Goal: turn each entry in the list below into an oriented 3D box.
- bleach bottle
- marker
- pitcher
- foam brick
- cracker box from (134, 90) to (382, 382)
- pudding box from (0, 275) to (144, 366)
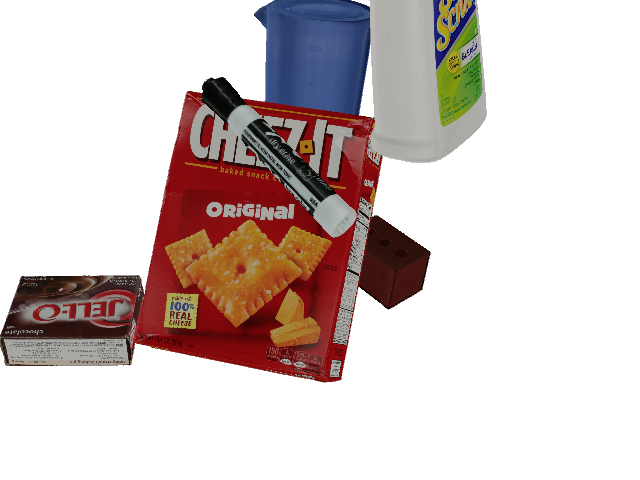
[{"bbox_3d":[0.071,-0.190,0.776,0.068,0.251,0.102,15,37,34],"label":"bleach bottle"},{"bbox_3d":[-0.026,-0.049,0.590,0.121,0.020,0.020,46,21,21],"label":"marker"},{"bbox_3d":[0.002,-0.173,1.318,0.144,0.243,0.149,-9,29,-28],"label":"pitcher"},{"bbox_3d":[0.062,0.021,1.064,0.052,0.051,0.078,-27,49,-36],"label":"foam brick"},{"bbox_3d":[-0.048,-0.004,0.874,0.164,0.214,0.072,10,-4,14],"label":"cracker box"},{"bbox_3d":[-0.218,0.071,0.949,0.113,0.039,0.090,-2,33,0],"label":"pudding box"}]
